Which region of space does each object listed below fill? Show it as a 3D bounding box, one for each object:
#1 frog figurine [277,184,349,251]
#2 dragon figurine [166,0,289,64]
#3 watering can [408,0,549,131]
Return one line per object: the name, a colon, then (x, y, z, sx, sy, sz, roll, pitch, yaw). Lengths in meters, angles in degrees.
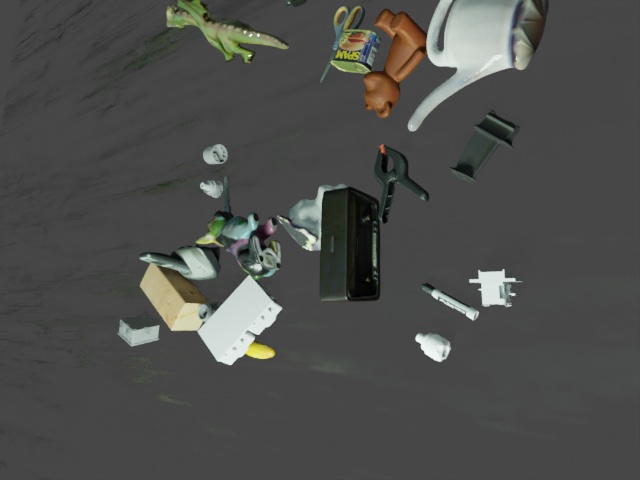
frog figurine: (0.004, -0.059, 1.171, 0.161, 0.120, 0.138, -44, 38, -21)
dragon figurine: (-0.289, -0.600, 1.422, 0.413, 0.241, 0.122, 18, 89, 42)
watering can: (0.298, -0.362, 0.979, 0.226, 0.103, 0.348, 17, 91, 39)
